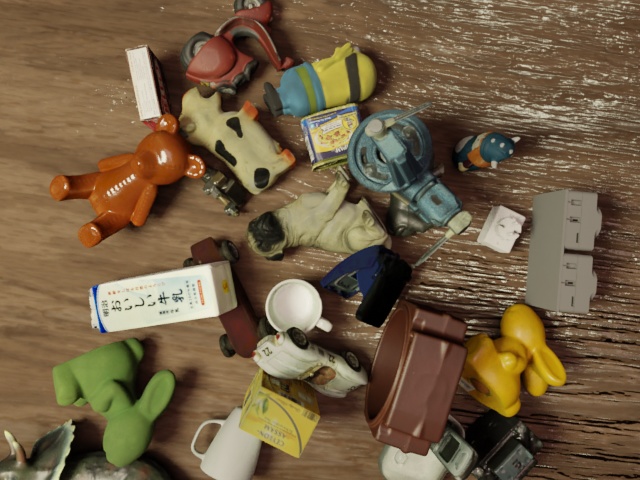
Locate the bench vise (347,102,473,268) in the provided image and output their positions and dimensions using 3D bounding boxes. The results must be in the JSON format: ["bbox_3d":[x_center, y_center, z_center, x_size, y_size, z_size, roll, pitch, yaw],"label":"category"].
[{"bbox_3d":[0.114,-0.096,0.731,0.129,0.240,0.224,-32,73,10],"label":"bench vise"}]

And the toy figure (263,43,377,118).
[{"bbox_3d":[0.003,-0.244,0.858,0.180,0.082,0.089,-25,103,-8],"label":"toy figure"}]

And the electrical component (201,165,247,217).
[{"bbox_3d":[-0.154,-0.076,0.839,0.078,0.102,0.045,31,80,17],"label":"electrical component"}]

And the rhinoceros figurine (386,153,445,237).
[{"bbox_3d":[0.144,-0.099,0.874,0.112,0.073,0.190,-1,91,7],"label":"rhinoceros figurine"}]

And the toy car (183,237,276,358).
[{"bbox_3d":[-0.144,0.092,0.857,0.089,0.053,0.202,-26,90,17],"label":"toy car"}]

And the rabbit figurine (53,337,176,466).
[{"bbox_3d":[-0.298,0.247,0.816,0.159,0.121,0.170,-21,76,-25],"label":"rabbit figurine"}]

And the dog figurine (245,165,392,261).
[{"bbox_3d":[-0.003,-0.005,0.856,0.190,0.121,0.172,-37,89,11],"label":"dog figurine"}]

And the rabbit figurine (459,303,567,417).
[{"bbox_3d":[0.307,0.180,0.854,0.162,0.121,0.173,36,62,14],"label":"rabbit figurine"}]

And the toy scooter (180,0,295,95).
[{"bbox_3d":[-0.121,-0.296,0.854,0.135,0.075,0.184,44,82,-4],"label":"toy scooter"}]

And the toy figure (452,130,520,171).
[{"bbox_3d":[0.251,-0.137,0.835,0.058,0.154,0.064,13,90,-6],"label":"toy figure"}]

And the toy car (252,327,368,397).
[{"bbox_3d":[-0.011,0.191,0.822,0.201,0.056,0.073,30,123,-35],"label":"toy car"}]

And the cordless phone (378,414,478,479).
[{"bbox_3d":[0.172,0.338,0.811,0.089,0.184,0.146,35,87,-7],"label":"cordless phone"}]

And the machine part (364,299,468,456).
[{"bbox_3d":[0.134,0.195,0.800,0.087,0.201,0.201,20,88,-2],"label":"machine part"}]

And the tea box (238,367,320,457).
[{"bbox_3d":[-0.061,0.246,0.803,0.098,0.169,0.068,28,86,-2],"label":"tea box"}]

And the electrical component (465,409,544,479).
[{"bbox_3d":[0.280,0.327,0.843,0.058,0.134,0.115,43,85,-3],"label":"electrical component"}]

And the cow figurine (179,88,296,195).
[{"bbox_3d":[-0.143,-0.157,0.847,0.127,0.085,0.195,-41,96,-5],"label":"cow figurine"}]

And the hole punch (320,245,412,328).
[{"bbox_3d":[0.075,0.061,0.831,0.092,0.142,0.115,33,89,32],"label":"hole punch"}]

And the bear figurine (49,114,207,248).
[{"bbox_3d":[-0.274,-0.089,0.786,0.196,0.132,0.120,-28,93,31],"label":"bear figurine"}]

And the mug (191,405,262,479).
[{"bbox_3d":[-0.140,0.315,0.847,0.110,0.080,0.107,24,76,3],"label":"mug"}]

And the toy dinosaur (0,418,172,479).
[{"bbox_3d":[-0.311,0.390,0.817,0.405,0.131,0.192,12,89,-10],"label":"toy dinosaur"}]
